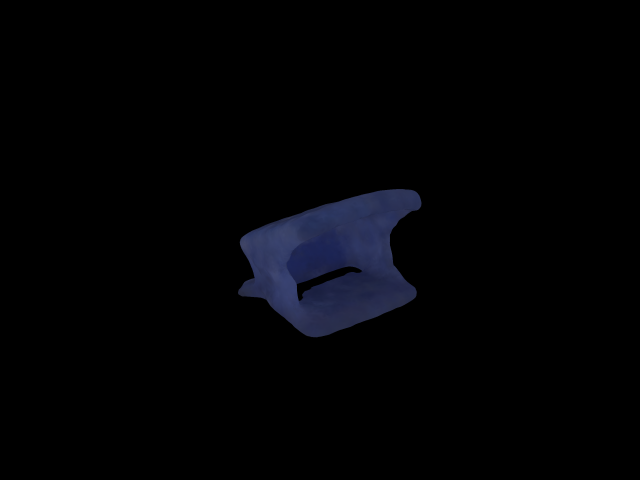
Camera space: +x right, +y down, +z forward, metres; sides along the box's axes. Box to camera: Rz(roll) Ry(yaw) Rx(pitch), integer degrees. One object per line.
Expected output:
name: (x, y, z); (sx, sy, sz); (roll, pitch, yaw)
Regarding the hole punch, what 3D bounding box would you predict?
hole punch: (0.004, 0.001, 0.400); (0.109, 0.091, 0.100); (-17, 29, -32)
